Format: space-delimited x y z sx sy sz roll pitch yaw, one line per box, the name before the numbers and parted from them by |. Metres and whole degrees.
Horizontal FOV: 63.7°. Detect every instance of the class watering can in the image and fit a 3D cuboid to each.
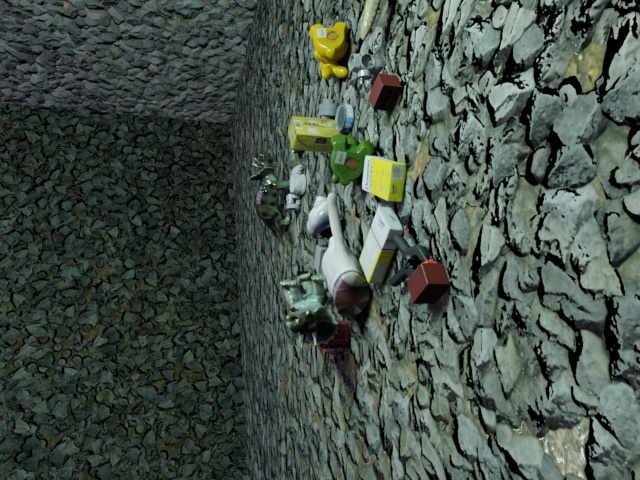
watering can | 0.060 0.061 1.426 0.229 0.104 0.340 -113 14 -54

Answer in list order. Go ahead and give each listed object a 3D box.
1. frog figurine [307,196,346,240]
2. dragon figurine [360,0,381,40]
frog figurine | 0.005 -0.083 1.645 0.134 0.123 0.163 84 164 -54
dragon figurine | 0.178 -0.702 1.220 0.243 0.122 0.409 -168 79 -64
